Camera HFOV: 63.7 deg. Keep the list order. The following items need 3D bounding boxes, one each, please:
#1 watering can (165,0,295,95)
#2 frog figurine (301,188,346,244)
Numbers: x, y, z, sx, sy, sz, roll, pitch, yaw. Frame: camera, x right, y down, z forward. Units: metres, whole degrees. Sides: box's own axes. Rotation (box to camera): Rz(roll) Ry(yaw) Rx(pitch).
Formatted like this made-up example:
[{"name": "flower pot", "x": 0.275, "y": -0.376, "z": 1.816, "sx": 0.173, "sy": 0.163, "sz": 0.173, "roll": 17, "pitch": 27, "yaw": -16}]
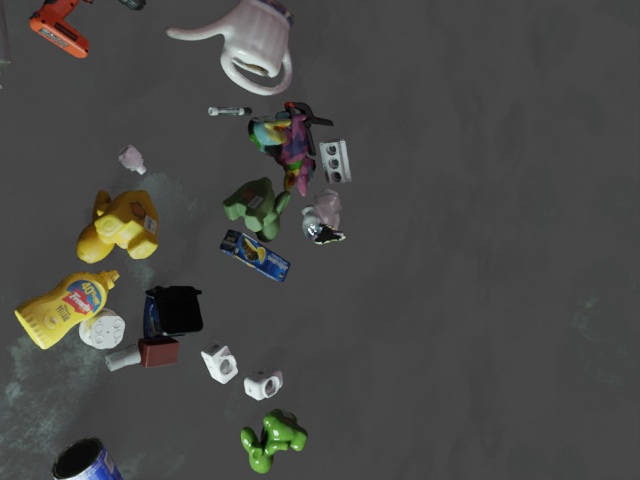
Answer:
[{"name": "watering can", "x": -0.180, "y": -0.481, "z": 1.202, "sx": 0.345, "sy": 0.104, "sz": 0.226, "roll": 20, "pitch": 82, "yaw": -46}, {"name": "frog figurine", "x": 0.005, "y": -0.075, "z": 1.488, "sx": 0.137, "sy": 0.121, "sz": 0.163, "roll": 15, "pitch": 51, "yaw": -38}]
